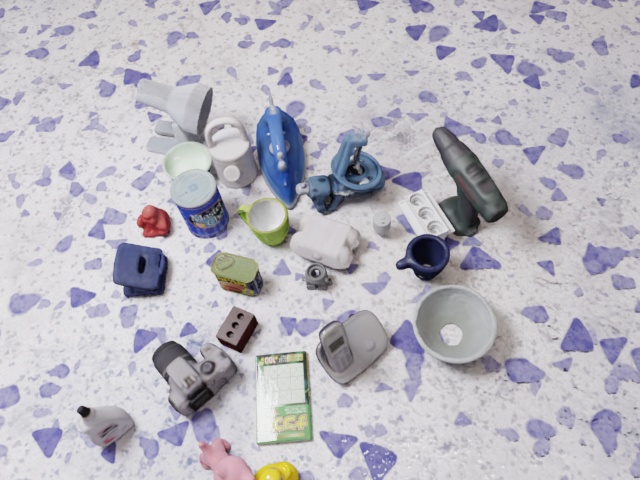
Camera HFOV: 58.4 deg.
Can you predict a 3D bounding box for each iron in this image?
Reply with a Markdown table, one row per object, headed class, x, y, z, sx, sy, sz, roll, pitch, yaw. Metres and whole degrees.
| class | x | y | z | sx | sy | sz | roll | pitch | yaw |
| --- | --- | --- | --- | --- | --- | --- | --- | --- | --- |
| iron | -0.095 | -0.215 | 1.373 | 0.118 | 0.141 | 0.258 | -11 | 60 | -2 |

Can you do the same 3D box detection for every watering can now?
| class | x | y | z | sx | sy | sz | roll | pitch | yaw |
| --- | --- | --- | --- | --- | --- | --- | --- | --- | --- |
| watering can | -0.208 | -0.211 | 1.349 | 0.101 | 0.194 | 0.172 | -29 | 62 | -12 |

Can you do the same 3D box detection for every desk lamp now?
| class | x | y | z | sx | sy | sz | roll | pitch | yaw |
| --- | --- | --- | --- | --- | --- | --- | --- | --- | --- |
| desk lamp | -0.350 | -0.300 | 1.400 | 0.203 | 0.214 | 0.118 | 10 | 61 | 10 |

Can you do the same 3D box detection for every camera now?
| class | x | y | z | sx | sy | sz | roll | pitch | yaw |
| --- | --- | --- | --- | --- | --- | --- | --- | --- | --- |
| camera | -0.262 | 0.251 | 1.141 | 0.143 | 0.101 | 0.136 | -41 | 65 | -18 |

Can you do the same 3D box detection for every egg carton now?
| class | x | y | z | sx | sy | sz | roll | pitch | yaw |
| --- | --- | --- | --- | --- | --- | --- | --- | --- | --- |
| egg carton | 0.012 | 0.005 | 1.280 | 0.150 | 0.069 | 0.107 | 18 | 63 | 14 |

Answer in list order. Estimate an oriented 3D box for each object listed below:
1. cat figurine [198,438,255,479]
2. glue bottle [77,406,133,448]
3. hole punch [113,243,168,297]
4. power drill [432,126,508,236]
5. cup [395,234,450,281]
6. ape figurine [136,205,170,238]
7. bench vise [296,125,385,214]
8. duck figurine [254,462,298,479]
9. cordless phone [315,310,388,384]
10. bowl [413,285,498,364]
| class | x | y | z | sx | sy | sz | roll | pitch | yaw |
| --- | --- | --- | --- | --- | --- | --- | --- | --- | --- |
| cat figurine | -0.172 | 0.410 | 1.033 | 0.127 | 0.118 | 0.067 | 37 | 69 | 22 |
| glue bottle | -0.410 | 0.336 | 1.062 | 0.078 | 0.173 | 0.037 | -41 | 65 | -17 |
| hole punch | -0.395 | 0.062 | 1.265 | 0.101 | 0.091 | 0.108 | -4 | 60 | 2 |
| power drill | 0.309 | -0.110 | 1.243 | 0.076 | 0.208 | 0.229 | -29 | 62 | -12 |
| cup | 0.215 | 0.052 | 1.223 | 0.118 | 0.095 | 0.091 | -21 | 61 | -7 |
| ape figurine | -0.388 | -0.049 | 1.328 | 0.077 | 0.092 | 0.076 | 32 | 67 | 21 |
| bench vise | 0.053 | -0.149 | 1.278 | 0.208 | 0.220 | 0.121 | -35 | 63 | -15 |
| duck figurine | -0.090 | 0.439 | 1.028 | 0.105 | 0.086 | 0.077 | -35 | 63 | -15 |
| cordless phone | 0.059 | 0.188 | 1.104 | 0.148 | 0.185 | 0.094 | -39 | 64 | -17 |
| bowl | 0.268 | 0.179 | 1.157 | 0.167 | 0.075 | 0.167 | -2 | 60 | 3 |
